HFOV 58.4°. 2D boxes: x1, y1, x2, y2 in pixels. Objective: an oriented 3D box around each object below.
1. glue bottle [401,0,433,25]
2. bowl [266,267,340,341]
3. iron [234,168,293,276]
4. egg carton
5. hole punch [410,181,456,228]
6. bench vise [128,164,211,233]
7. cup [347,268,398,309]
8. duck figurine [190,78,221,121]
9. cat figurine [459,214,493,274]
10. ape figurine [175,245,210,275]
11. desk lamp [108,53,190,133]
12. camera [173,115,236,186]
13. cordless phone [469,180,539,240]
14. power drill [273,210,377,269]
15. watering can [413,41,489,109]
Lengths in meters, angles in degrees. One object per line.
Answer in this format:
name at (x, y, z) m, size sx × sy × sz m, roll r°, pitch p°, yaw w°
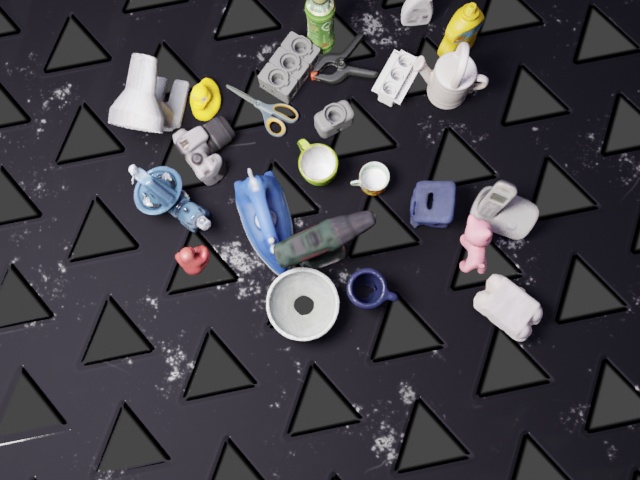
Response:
glue bottle at (0.244, -0.586, 1.397) m, size 0.078 × 0.173 × 0.037 m, roll -3°, pitch 80°, yaw 0°
bowl at (-0.038, 0.149, 1.316) m, size 0.167 × 0.075 × 0.167 m, roll 0°, pitch 80°, yaw 0°
iron at (-0.121, -0.040, 1.317) m, size 0.118 × 0.141 × 0.258 m, roll -19°, pitch 80°, yaw -3°
egg carton at (0.432, 0.154, 1.315) m, size 0.150 × 0.069 × 0.107 m, roll 38°, pitch 82°, yaw 7°
hole punch at (0.264, -0.084, 1.348) m, size 0.101 × 0.091 × 0.109 m, roll 7°, pitch 80°, yaw 2°
bench vise at (-0.336, -0.106, 1.291) m, size 0.207 × 0.220 × 0.121 m, roll 17°, pitch 80°, yaw 4°
cup at (0.118, 0.119, 1.311) m, size 0.117 × 0.095 × 0.092 m, roll 17°, pitch 80°, yaw 4°
duck figurine at (-0.286, -0.355, 1.404) m, size 0.077 × 0.086 × 0.104 m, roll 10°, pitch 80°, yaw 3°
cat figurine at (0.364, 0.009, 1.317) m, size 0.067 × 0.118 × 0.128 m, roll 0°, pitch 80°, yaw 1°
ape figurine at (-0.300, 0.041, 1.329) m, size 0.077 × 0.092 × 0.076 m, roll 9°, pitch 80°, yaw 2°
desk lamp at (-0.398, -0.326, 1.334) m, size 0.118 × 0.213 × 0.203 m, roll 9°, pitch 80°, yaw 2°
camera at (-0.265, -0.228, 1.373) m, size 0.137 × 0.101 × 0.143 m, roll -36°, pitch 81°, yaw -6°
cordless phone at (0.430, -0.075, 1.297) m, size 0.147 × 0.185 × 0.094 m, roll 21°, pitch 81°, yaw 4°
power drill at (0.012, 0.005, 1.274) m, size 0.229 × 0.208 × 0.075 m, roll -22°, pitch 80°, yaw -3°
watering can at (0.309, -0.392, 1.351) m, size 0.173 × 0.194 × 0.101 m, roll -10°, pitch 80°, yaw -1°
